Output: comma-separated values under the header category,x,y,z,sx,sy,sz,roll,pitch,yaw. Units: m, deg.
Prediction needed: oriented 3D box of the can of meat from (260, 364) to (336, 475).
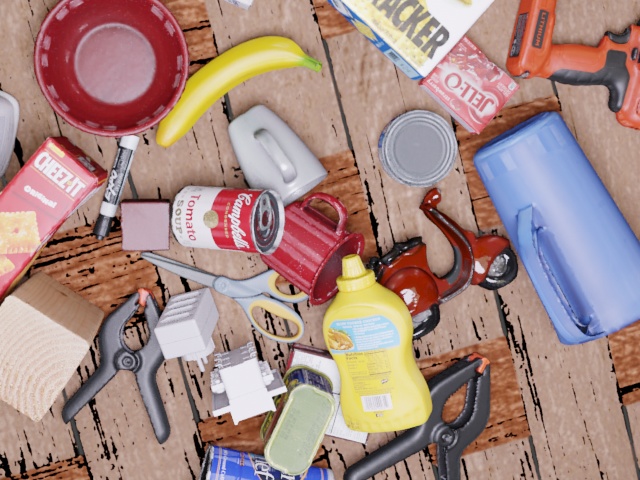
category,x,y,z,sx,sy,sz,roll,pitch,yaw
can of meat,-0.023,0.193,1.144,0.057,0.084,0.102,24,94,-6

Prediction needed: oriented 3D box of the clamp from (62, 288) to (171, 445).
category,x,y,z,sx,sy,sz,roll,pitch,yaw
clamp,-0.202,0.141,1.179,0.120,0.039,0.171,21,92,-8

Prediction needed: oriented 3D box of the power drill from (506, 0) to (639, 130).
category,x,y,z,sx,sy,sz,roll,pitch,yaw
power drill,0.315,-0.231,1.201,0.187,0.057,0.184,13,93,-8

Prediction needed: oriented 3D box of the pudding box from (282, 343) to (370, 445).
category,x,y,z,sx,sy,sz,roll,pitch,yaw
pudding box,0.010,0.175,1.208,0.113,0.039,0.090,15,95,-5

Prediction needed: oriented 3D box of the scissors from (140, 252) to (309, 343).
category,x,y,z,sx,sy,sz,roll,pitch,yaw
scissors,-0.092,0.039,1.196,0.201,0.016,0.096,37,88,-9

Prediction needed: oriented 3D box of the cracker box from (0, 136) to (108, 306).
category,x,y,z,sx,sy,sz,roll,pitch,yaw
cracker box,-0.312,-0.005,1.092,0.072,0.164,0.213,41,89,-10

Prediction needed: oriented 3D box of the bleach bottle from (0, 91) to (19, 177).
category,x,y,z,sx,sy,sz,roll,pitch,yaw
bleach bottle,-0.348,-0.104,1.035,0.068,0.251,0.102,11,93,-8

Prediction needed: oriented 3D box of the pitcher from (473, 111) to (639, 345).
category,x,y,z,sx,sy,sz,roll,pitch,yaw
pitcher,0.266,-0.011,1.173,0.145,0.149,0.243,-30,94,-4

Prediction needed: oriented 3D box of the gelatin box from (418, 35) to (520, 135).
category,x,y,z,sx,sy,sz,roll,pitch,yaw
gelatin box,0.168,-0.174,1.202,0.089,0.030,0.073,42,89,-8

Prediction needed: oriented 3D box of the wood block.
category,x,y,z,sx,sy,sz,roll,pitch,yaw
wood block,-0.285,0.101,1.082,0.090,0.206,0.090,34,90,-8

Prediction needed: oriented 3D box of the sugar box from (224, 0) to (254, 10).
category,x,y,z,sx,sy,sz,roll,pitch,yaw
sugar box,-0.140,-0.325,1.146,0.176,0.048,0.093,20,92,-7

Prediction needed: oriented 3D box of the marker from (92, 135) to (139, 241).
category,x,y,z,sx,sy,sz,roll,pitch,yaw
marker,-0.225,-0.058,1.171,0.020,0.020,0.121,17,93,-8

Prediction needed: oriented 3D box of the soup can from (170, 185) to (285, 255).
category,x,y,z,sx,sy,sz,roll,pitch,yaw
soup can,-0.097,-0.022,1.117,0.102,0.068,0.068,5,95,26

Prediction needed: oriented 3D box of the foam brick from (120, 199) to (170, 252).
category,x,y,z,sx,sy,sz,roll,pitch,yaw
foam brick,-0.188,-0.017,1.149,0.051,0.078,0.053,0,95,-8

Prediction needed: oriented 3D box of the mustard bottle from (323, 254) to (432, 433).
category,x,y,z,sx,sy,sz,roll,pitch,yaw
mustard bottle,0.054,0.108,1.142,0.096,0.058,0.191,-9,103,23

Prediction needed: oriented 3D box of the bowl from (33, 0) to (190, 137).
category,x,y,z,sx,sy,sz,roll,pitch,yaw
bowl,-0.221,-0.190,1.142,0.162,0.055,0.162,-1,95,-7

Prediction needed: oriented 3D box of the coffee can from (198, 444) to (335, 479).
category,x,y,z,sx,sy,sz,roll,pitch,yaw
coffee can,-0.065,0.290,1.176,0.140,0.103,0.103,14,93,-8

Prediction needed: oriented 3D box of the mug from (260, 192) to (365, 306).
category,x,y,z,sx,sy,sz,roll,pitch,yaw
mug,-0.008,0.001,1.151,0.082,0.093,0.117,35,125,22

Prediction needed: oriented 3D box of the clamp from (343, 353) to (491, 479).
category,x,y,z,sx,sy,sz,roll,pitch,yaw
clamp,0.127,0.222,1.217,0.164,0.036,0.210,23,90,-23

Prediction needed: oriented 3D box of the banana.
category,x,y,z,sx,sy,sz,roll,pitch,yaw
banana,-0.099,-0.171,1.157,0.198,0.037,0.070,-28,55,2

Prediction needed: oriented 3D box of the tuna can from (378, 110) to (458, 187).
category,x,y,z,sx,sy,sz,roll,pitch,yaw
tuna can,0.109,-0.102,1.199,0.086,0.034,0.086,0,94,-7
